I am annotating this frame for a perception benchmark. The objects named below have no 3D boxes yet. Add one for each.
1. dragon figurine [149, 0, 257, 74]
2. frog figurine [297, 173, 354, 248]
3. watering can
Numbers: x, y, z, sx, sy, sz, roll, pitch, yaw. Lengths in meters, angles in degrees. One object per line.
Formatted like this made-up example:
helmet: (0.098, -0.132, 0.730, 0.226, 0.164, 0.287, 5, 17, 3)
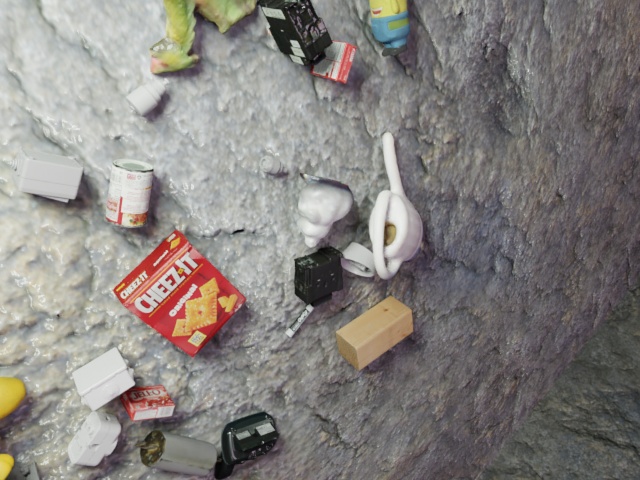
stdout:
dragon figurine: (-0.176, -0.450, 0.811, 0.409, 0.123, 0.241, -60, 153, 4)
frog figurine: (0.003, -0.057, 1.134, 0.137, 0.123, 0.159, 3, 99, -62)
watering can: (0.189, -0.073, 1.277, 0.223, 0.104, 0.350, 21, 73, -61)
